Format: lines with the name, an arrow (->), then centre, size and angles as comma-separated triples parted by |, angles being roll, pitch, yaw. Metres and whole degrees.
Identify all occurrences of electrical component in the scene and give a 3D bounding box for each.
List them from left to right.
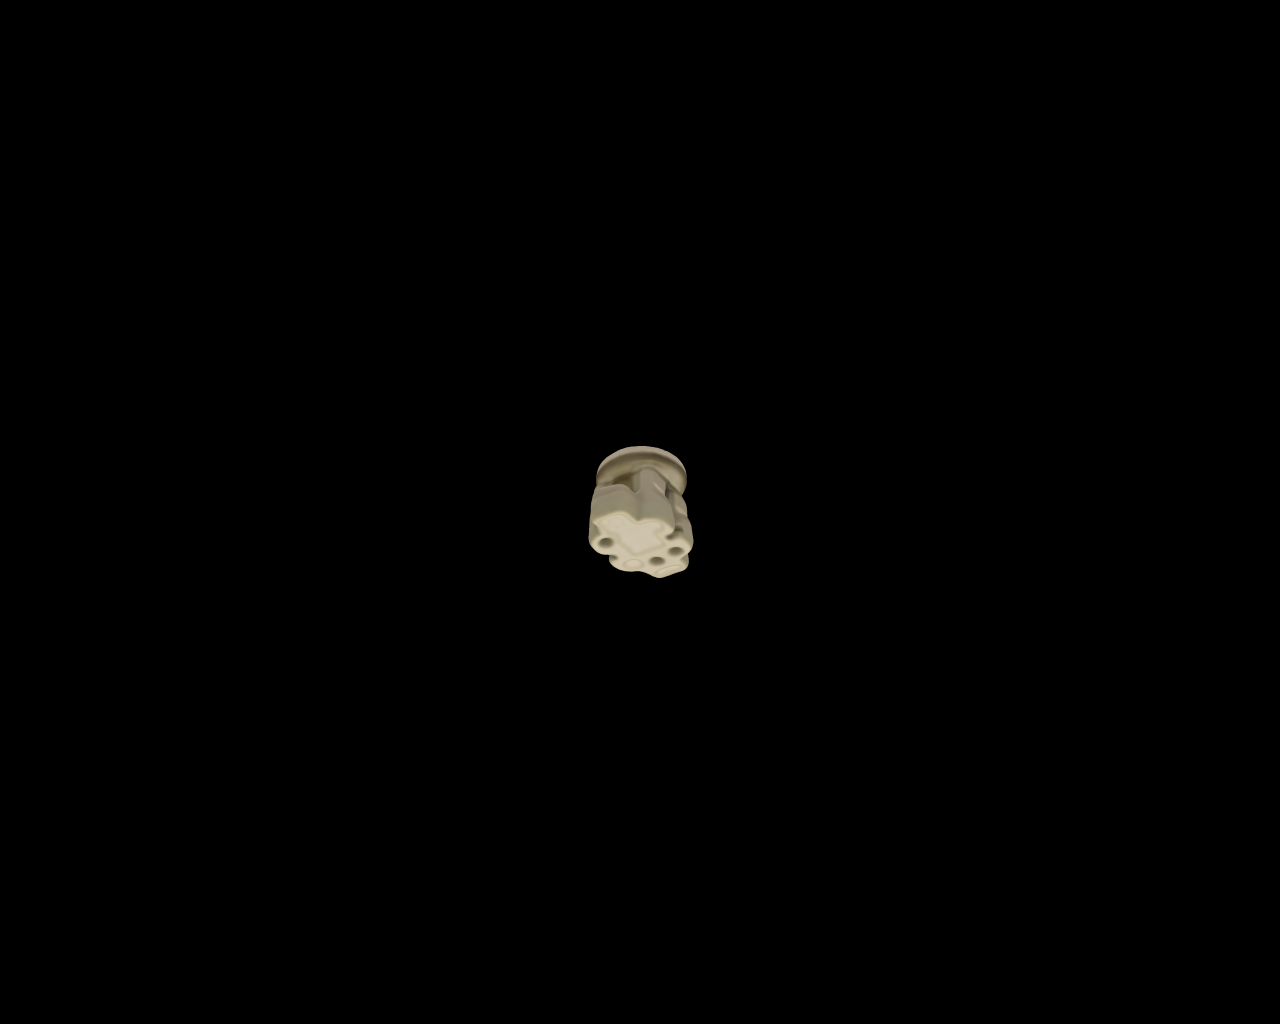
electrical component -> 0.001, -0.003, 0.650 | 0.058, 0.057, 0.078 | -20, -40, 25
